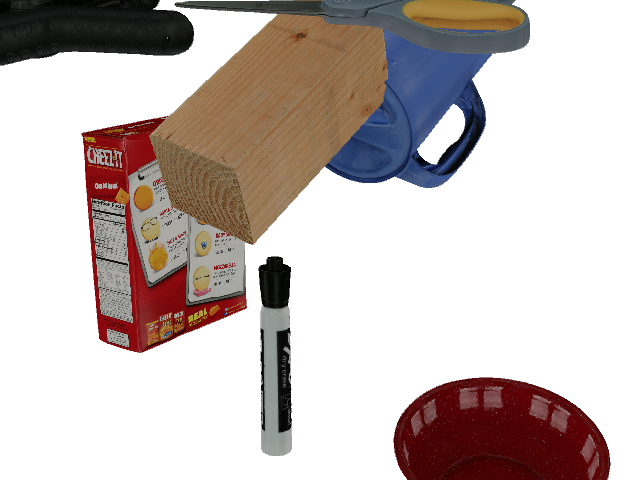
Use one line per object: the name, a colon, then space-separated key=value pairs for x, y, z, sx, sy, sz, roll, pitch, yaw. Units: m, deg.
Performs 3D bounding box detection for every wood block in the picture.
wood block: x=-0.036 y=-0.107 z=0.900 sx=0.091 sy=0.205 sz=0.090 roll=25 pitch=-33 yaw=27

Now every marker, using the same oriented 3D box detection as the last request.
marker: x=-0.026 y=0.068 z=0.629 sx=0.020 sy=0.121 sz=0.020 roll=0 pitch=15 yaw=0

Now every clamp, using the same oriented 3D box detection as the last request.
clamp: x=-0.163 y=-0.132 z=0.635 sx=0.171 sy=0.039 sz=0.120 roll=-3 pitch=22 yaw=-7

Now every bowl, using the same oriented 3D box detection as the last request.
bowl: x=0.136 y=0.176 z=0.819 sx=0.162 sy=0.055 sz=0.162 roll=0 pitch=33 yaw=0

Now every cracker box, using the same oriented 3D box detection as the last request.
cracker box: x=-0.153 y=-0.014 z=1.077 sx=0.072 sy=0.214 sz=0.163 roll=10 pitch=19 yaw=36

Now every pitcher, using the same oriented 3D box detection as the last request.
pitcher: x=0.093 y=-0.165 z=1.067 sx=0.145 sy=0.149 sz=0.242 roll=8 pitch=38 yaw=34

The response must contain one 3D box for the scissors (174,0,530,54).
scissors: x=0.026 y=-0.141 z=0.616 sx=0.202 sy=0.016 sz=0.096 roll=14 pitch=41 yaw=20
